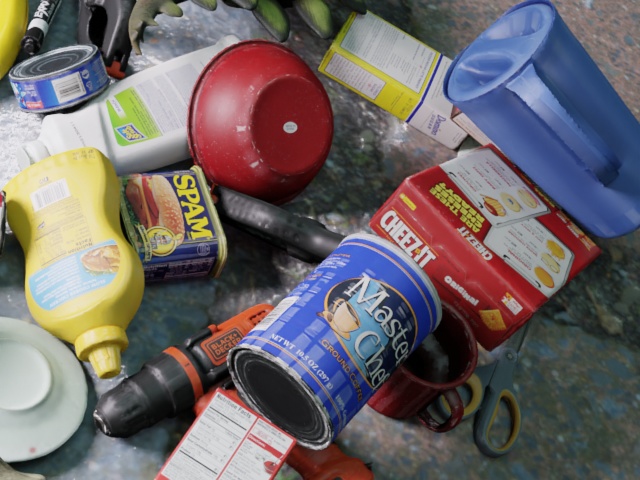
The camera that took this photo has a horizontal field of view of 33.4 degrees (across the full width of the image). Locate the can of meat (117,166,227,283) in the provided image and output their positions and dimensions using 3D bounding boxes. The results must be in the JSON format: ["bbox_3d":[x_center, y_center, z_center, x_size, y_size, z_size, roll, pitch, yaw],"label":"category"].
[{"bbox_3d":[-0.138,-0.013,0.935,0.083,0.058,0.102,-7,60,-26],"label":"can of meat"}]

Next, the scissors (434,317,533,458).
[{"bbox_3d":[0.161,0.112,1.017,0.096,0.016,0.201,23,50,-10],"label":"scissors"}]

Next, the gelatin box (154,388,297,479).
[{"bbox_3d":[-0.070,0.166,0.790,0.073,0.030,0.089,31,59,6],"label":"gelatin box"}]

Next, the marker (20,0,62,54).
[{"bbox_3d":[-0.265,-0.213,1.022,0.020,0.020,0.121,19,37,-13],"label":"marker"}]

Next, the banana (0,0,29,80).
[{"bbox_3d":[-0.310,-0.211,1.009,0.069,0.037,0.198,-8,58,-9],"label":"banana"}]

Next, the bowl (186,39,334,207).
[{"bbox_3d":[-0.042,-0.107,0.992,0.161,0.055,0.162,-4,97,-36],"label":"bowl"}]

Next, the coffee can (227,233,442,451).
[{"bbox_3d":[0.013,0.076,0.822,0.103,0.103,0.140,43,60,7],"label":"coffee can"}]

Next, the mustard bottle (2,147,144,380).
[{"bbox_3d":[-0.193,0.023,0.865,0.096,0.058,0.192,-23,65,5],"label":"mustard bottle"}]

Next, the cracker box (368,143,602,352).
[{"bbox_3d":[0.163,-0.001,1.026,0.164,0.072,0.213,47,32,11],"label":"cracker box"}]

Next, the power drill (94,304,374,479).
[{"bbox_3d":[-0.062,0.157,0.849,0.184,0.057,0.188,-29,74,-32],"label":"power drill"}]

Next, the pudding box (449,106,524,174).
[{"bbox_3d":[0.196,-0.137,1.149,0.113,0.039,0.090,33,50,-22],"label":"pudding box"}]

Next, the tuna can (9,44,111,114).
[{"bbox_3d":[-0.236,-0.147,0.965,0.086,0.034,0.086,-12,27,6],"label":"tuna can"}]

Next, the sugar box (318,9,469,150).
[{"bbox_3d":[0.094,-0.180,1.176,0.176,0.048,0.093,32,49,-7],"label":"sugar box"}]

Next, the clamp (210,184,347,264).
[{"bbox_3d":[-0.006,0.001,0.947,0.210,0.164,0.036,24,82,1],"label":"clamp"}]

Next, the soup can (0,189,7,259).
[{"bbox_3d":[-0.305,-0.014,0.845,0.102,0.069,0.068,7,54,-23],"label":"soup can"}]

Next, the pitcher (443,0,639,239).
[{"bbox_3d":[0.247,-0.108,1.061,0.242,0.145,0.149,42,59,-24],"label":"pitcher"}]

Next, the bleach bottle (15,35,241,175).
[{"bbox_3d":[-0.165,-0.114,0.991,0.250,0.068,0.102,-23,70,-34],"label":"bleach bottle"}]

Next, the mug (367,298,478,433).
[{"bbox_3d":[0.085,0.115,0.933,0.093,0.082,0.117,-20,68,-35],"label":"mug"}]

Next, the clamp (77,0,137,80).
[{"bbox_3d":[-0.216,-0.234,1.045,0.039,0.120,0.171,14,69,-39],"label":"clamp"}]
